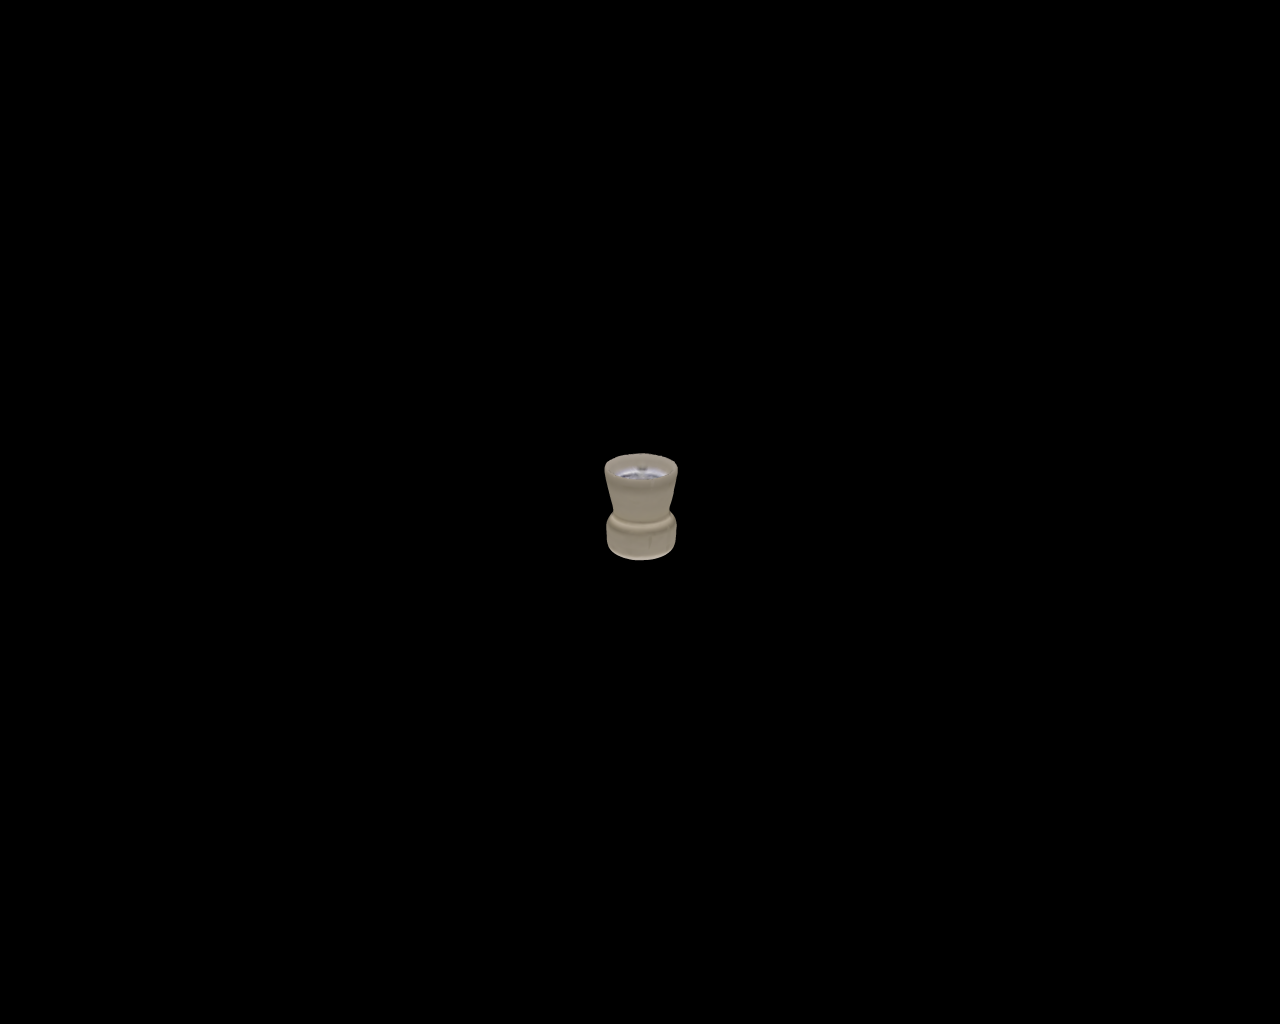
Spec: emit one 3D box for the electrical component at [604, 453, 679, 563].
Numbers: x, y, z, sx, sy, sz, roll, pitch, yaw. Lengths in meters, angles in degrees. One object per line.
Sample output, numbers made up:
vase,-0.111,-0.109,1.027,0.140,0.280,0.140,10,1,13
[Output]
electrical component,0.001,-0.003,0.650,0.045,0.055,0.045,0,24,0
